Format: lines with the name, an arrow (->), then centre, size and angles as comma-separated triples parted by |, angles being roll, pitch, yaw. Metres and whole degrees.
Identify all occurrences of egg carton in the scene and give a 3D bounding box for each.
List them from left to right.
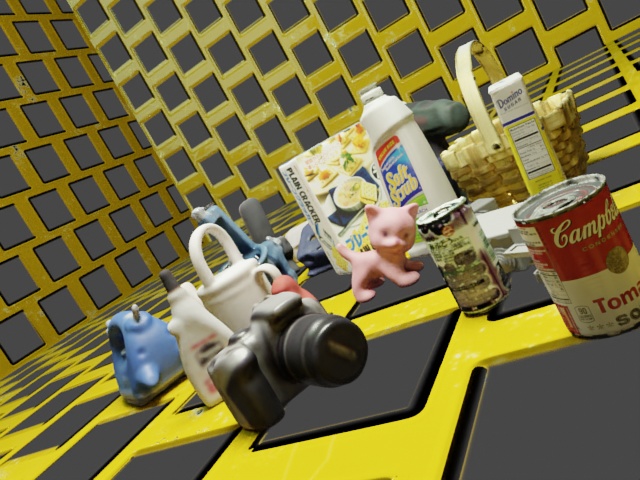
egg carton -> -0.016, -0.010, 1.337 | 0.150, 0.069, 0.107 | -28, 9, 7

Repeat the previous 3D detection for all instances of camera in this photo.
camera -> -0.029, 0.110, 0.571 | 0.143, 0.101, 0.136 | -34, 10, -29

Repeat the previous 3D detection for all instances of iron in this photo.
iron -> -0.299, 0.175, 0.927 | 0.119, 0.141, 0.257 | -35, 11, -36

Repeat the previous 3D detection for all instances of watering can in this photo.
watering can -> -0.134, 0.070, 0.831 | 0.172, 0.194, 0.101 | -28, 9, 9

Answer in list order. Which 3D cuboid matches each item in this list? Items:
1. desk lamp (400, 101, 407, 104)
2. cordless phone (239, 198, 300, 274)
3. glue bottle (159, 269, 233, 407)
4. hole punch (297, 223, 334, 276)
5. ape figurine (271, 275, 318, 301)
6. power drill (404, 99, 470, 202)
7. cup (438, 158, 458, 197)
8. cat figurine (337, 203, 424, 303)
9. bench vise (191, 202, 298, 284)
desk lamp -> 0.172, -0.180, 1.241 | 0.202, 0.213, 0.118 | -19, 13, 47
cordless phone -> -0.140, 0.015, 1.199 | 0.094, 0.185, 0.148 | -19, 13, 49
glue bottle -> -0.148, 0.112, 0.698 | 0.078, 0.173, 0.037 | -32, 9, -18
hole punch -> 0.010, 0.004, 1.099 | 0.108, 0.091, 0.101 | -24, 10, 27
ape figurine -> -0.034, 0.089, 0.740 | 0.077, 0.092, 0.076 | -22, 11, 36
power drill -> 0.198, -0.159, 1.049 | 0.076, 0.208, 0.229 | -34, 10, -28
cup -> 0.193, -0.078, 0.976 | 0.091, 0.095, 0.118 | -21, 12, 41
cat figurine -> 0.082, 0.006, 0.763 | 0.127, 0.118, 0.067 | -25, 10, 26
bench vise -> -0.145, 0.027, 1.029 | 0.121, 0.220, 0.207 | -27, 9, 11
